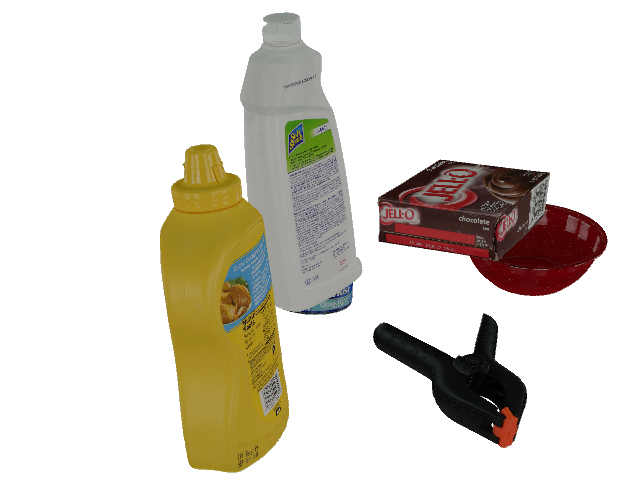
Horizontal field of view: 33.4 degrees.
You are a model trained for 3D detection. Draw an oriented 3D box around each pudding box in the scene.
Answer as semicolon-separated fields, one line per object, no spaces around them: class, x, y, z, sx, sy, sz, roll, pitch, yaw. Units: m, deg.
pudding box;0.104;-0.024;0.766;0.090;0.039;0.113;10;21;27

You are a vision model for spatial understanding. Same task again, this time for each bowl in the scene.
bowl;0.231;0.015;1.178;0.162;0.055;0.162;-1;28;0

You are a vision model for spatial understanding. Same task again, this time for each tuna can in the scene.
tuna can;-0.008;0.049;1.125;0.086;0.034;0.086;1;17;-1

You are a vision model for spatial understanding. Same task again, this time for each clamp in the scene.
clamp;0.134;0.114;0.927;0.120;0.039;0.172;-14;35;-22

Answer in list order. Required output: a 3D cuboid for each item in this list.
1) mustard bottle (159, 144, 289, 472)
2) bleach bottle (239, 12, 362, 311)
mustard bottle;-0.060;0.036;0.647;0.058;0.191;0.096;2;21;20
bleach bottle;-0.018;-0.069;0.908;0.068;0.251;0.102;19;35;37
